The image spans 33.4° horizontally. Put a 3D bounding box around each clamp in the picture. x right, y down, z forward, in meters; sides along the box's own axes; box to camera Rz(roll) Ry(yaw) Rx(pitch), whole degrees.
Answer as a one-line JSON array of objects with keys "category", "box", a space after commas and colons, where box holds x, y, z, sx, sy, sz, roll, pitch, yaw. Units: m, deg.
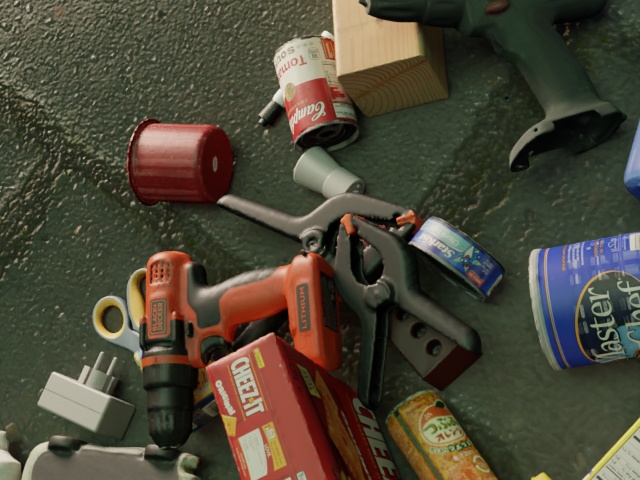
[{"category": "clamp", "box": [-0.007, 0.001, 1.008, 0.210, 0.036, 0.164, -23, 67, 18]}, {"category": "clamp", "box": [0.053, 0.060, 0.930, 0.120, 0.039, 0.171, -38, 61, 13]}]

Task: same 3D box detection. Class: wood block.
[{"category": "wood block", "box": [0.067, -0.243, 1.080, 0.091, 0.090, 0.206, -11, 65, 20]}]

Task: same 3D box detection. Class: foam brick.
[{"category": "foam brick", "box": [0.096, 0.087, 0.953, 0.053, 0.051, 0.078, -45, 58, 4]}]

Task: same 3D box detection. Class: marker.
[{"category": "marker", "box": [-0.025, -0.170, 1.136, 0.020, 0.020, 0.121, 37, 88, 32]}]

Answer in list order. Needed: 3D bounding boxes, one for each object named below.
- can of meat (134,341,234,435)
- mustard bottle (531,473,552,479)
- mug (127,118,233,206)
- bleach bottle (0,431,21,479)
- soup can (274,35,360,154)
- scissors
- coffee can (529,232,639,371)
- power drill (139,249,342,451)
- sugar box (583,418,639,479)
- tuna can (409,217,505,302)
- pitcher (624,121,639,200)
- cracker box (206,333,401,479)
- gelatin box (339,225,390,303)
[{"category": "can of meat", "box": [-0.120, 0.125, 1.032, 0.084, 0.057, 0.102, -36, 62, 2]}, {"category": "mustard bottle", "box": [0.118, 0.260, 0.846, 0.191, 0.096, 0.058, -47, 57, 2]}, {"category": "mug", "box": [-0.139, -0.087, 1.125, 0.082, 0.093, 0.117, 4, 35, 22]}, {"category": "bleach bottle", "box": [-0.323, 0.312, 1.052, 0.103, 0.068, 0.251, -26, 57, 36]}, {"category": "soup can", "box": [-0.004, -0.147, 1.079, 0.069, 0.068, 0.102, -20, 71, 17]}, {"category": "scissors", "box": [-0.190, 0.126, 1.097, 0.096, 0.016, 0.202, -15, 63, 20]}, {"category": "coffee can", "box": [0.251, 0.046, 0.865, 0.140, 0.102, 0.103, -11, 65, 21]}, {"category": "power drill", "box": [-0.076, 0.090, 0.960, 0.188, 0.057, 0.184, -9, 73, 19]}, {"category": "sugar box", "box": [0.247, 0.180, 0.818, 0.048, 0.093, 0.176, 40, 91, 32]}, {"category": "tuna can", "box": [0.122, 0.017, 0.949, 0.086, 0.086, 0.034, 36, 86, 32]}, {"category": "pitcher", "box": [0.350, -0.137, 0.881, 0.149, 0.144, 0.243, 2, 70, 68]}, {"category": "cracker box", "box": [0.004, 0.185, 0.862, 0.072, 0.213, 0.164, -28, 60, 11]}, {"category": "gelatin box", "box": [0.029, 0.017, 1.027, 0.073, 0.030, 0.089, 7, 73, 28]}]
